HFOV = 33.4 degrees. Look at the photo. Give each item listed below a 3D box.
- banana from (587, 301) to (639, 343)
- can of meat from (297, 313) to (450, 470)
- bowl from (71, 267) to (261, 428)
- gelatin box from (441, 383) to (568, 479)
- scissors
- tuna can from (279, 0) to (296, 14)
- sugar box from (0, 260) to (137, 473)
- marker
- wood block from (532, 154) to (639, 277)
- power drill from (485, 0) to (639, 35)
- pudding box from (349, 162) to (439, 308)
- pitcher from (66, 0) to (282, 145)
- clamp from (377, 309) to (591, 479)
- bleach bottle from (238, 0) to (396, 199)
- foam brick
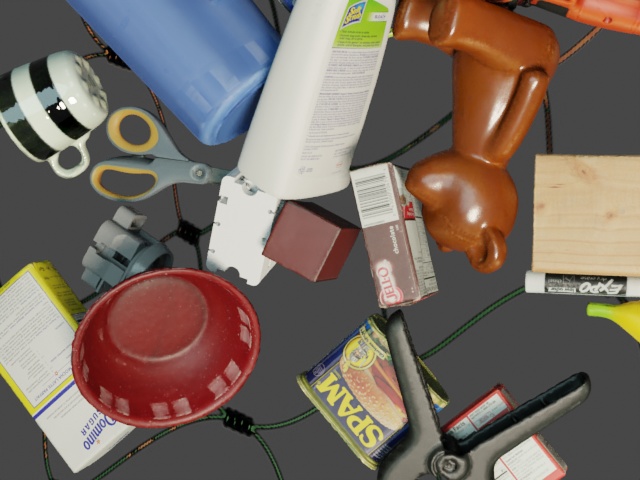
[{"bbox_3d":[0.283,0.125,0.832,0.070,0.037,0.198,-30,81,33],"label":"banana"},{"bbox_3d":[0.046,0.124,0.890,0.084,0.057,0.102,-42,81,10],"label":"can of meat"},{"bbox_3d":[-0.135,0.082,0.918,0.162,0.055,0.162,-8,121,-14],"label":"bowl"},{"bbox_3d":[0.146,0.174,0.875,0.073,0.030,0.089,-41,81,15],"label":"gelatin box"},{"bbox_3d":[-0.114,-0.078,0.953,0.202,0.016,0.096,-5,90,16],"label":"scissors"},{"bbox_3d":[-0.024,-0.226,0.888,0.034,0.086,0.086,-31,83,16],"label":"tuna can"},{"bbox_3d":[-0.237,0.114,0.979,0.093,0.048,0.176,-40,84,13],"label":"sugar box"},{"bbox_3d":[0.226,0.036,0.853,0.121,0.020,0.020,3,92,17],"label":"marker"},{"bbox_3d":[0.268,-0.017,0.803,0.206,0.090,0.090,2,92,16],"label":"wood block"},{"bbox_3d":[0.196,-0.183,0.783,0.187,0.184,0.057,18,100,6],"label":"power drill"},{"bbox_3d":[0.062,-0.004,0.865,0.039,0.090,0.113,-11,87,15],"label":"pudding box"},{"bbox_3d":[-0.127,-0.206,0.893,0.145,0.149,0.243,-41,83,4],"label":"pitcher"},{"bbox_3d":[0.112,0.169,0.842,0.164,0.036,0.210,13,105,3],"label":"clamp"},{"bbox_3d":[0.015,-0.155,0.829,0.068,0.102,0.251,37,121,28],"label":"bleach bottle"},{"bbox_3d":[-0.006,0.001,0.891,0.053,0.078,0.051,29,97,14],"label":"foam brick"}]
